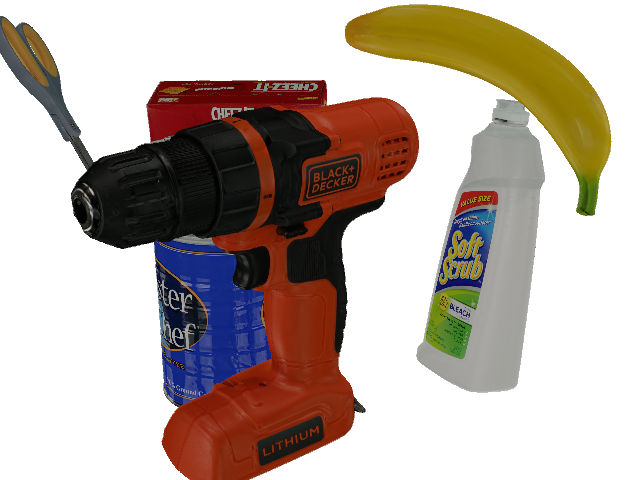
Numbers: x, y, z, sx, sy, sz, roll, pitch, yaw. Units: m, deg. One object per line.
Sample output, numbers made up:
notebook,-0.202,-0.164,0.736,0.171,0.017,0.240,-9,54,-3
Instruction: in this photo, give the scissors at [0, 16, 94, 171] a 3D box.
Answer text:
scissors,-0.223,-0.112,0.937,0.016,0.201,0.096,-27,26,10

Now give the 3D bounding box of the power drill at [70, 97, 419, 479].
power drill,-0.035,0.027,0.519,0.184,0.188,0.057,-16,35,-36

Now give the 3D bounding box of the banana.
banana,0.105,-0.100,0.651,0.198,0.069,0.037,39,-1,19

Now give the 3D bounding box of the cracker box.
cracker box,-0.073,-0.047,1.038,0.164,0.214,0.072,0,30,3

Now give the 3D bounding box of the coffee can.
coffee can,-0.071,0.045,0.797,0.103,0.140,0.103,-1,20,0

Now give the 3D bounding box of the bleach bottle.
bleach bottle,0.147,0.001,0.944,0.068,0.251,0.103,0,14,-27
